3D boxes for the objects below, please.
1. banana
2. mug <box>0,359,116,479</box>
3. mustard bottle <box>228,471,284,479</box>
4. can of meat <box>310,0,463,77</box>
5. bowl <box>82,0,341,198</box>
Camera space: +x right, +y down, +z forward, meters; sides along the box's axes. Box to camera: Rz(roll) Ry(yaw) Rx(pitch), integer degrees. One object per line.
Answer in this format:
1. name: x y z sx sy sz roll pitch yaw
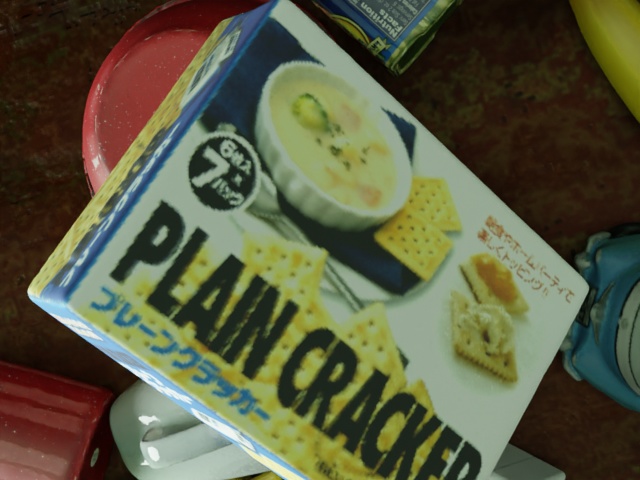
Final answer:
1. banana: 0.183 -0.053 0.506 0.037 0.069 0.198 -33 59 3
2. mug: -0.162 0.121 0.579 0.081 0.093 0.117 14 112 2
3. mustard bottle: -0.089 0.189 0.586 0.192 0.058 0.096 -40 78 10
4. can of meat: 0.023 -0.127 0.517 0.084 0.102 0.057 42 99 0
5. bowl: -0.061 -0.057 0.543 0.162 0.055 0.162 -1 87 17
